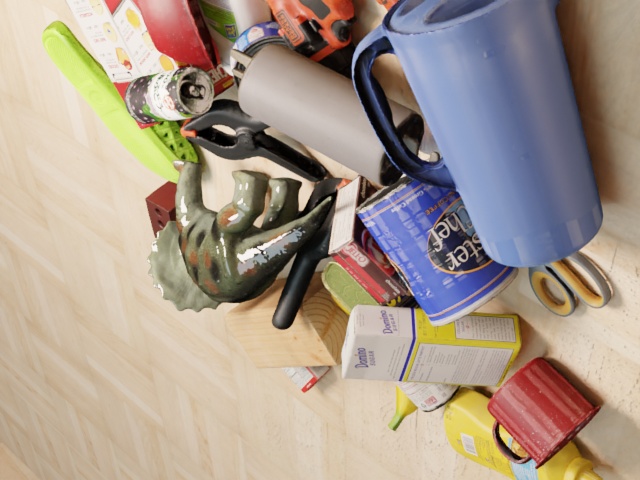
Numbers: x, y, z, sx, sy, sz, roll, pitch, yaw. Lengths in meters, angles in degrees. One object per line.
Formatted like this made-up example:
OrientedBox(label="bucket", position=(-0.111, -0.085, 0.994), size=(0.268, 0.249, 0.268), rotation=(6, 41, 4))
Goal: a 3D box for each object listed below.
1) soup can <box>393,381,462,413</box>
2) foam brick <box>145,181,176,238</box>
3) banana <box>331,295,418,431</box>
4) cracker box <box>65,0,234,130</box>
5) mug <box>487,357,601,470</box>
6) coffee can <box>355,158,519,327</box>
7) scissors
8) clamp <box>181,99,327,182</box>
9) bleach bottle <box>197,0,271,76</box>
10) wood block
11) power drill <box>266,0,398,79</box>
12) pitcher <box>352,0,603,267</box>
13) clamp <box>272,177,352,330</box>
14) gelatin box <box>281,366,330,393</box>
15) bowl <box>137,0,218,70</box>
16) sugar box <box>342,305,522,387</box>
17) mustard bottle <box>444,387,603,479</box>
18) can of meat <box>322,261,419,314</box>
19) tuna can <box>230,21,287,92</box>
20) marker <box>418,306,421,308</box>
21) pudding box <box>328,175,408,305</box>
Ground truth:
OrientedBox(label="soup can", position=(0.110, 0.142, 1.236), size=(0.102, 0.068, 0.069), rotation=(47, 151, -12))
OrientedBox(label="foam brick", position=(-0.207, -0.035, 1.516), size=(0.053, 0.051, 0.078), rotation=(29, 143, 34))
OrientedBox(label="banana", position=(0.081, 0.132, 1.282), size=(0.198, 0.069, 0.037), rotation=(66, 162, -10))
OrientedBox(label="cracker box", position=(-0.210, -0.251, 1.271), size=(0.164, 0.072, 0.213), rotation=(-8, 116, 55))
OrientedBox(label="mug", position=(0.223, 0.184, 1.112), size=(0.081, 0.093, 0.117), rotation=(46, 126, 20))
OrientedBox(label="coffee can", position=(0.116, 0.000, 1.058), size=(0.140, 0.102, 0.103), rotation=(55, 150, -5))
OrientedBox(label="scissors", position=(0.195, 0.001, 1.036), size=(0.202, 0.016, 0.096), rotation=(43, 149, 16))
OrientedBox(label="clamp", position=(-0.071, -0.114, 1.210), size=(0.172, 0.039, 0.120), rotation=(2, 127, 24))
OrientedBox(label="bleach bottle", position=(-0.098, -0.265, 1.115), size=(0.103, 0.068, 0.251), rotation=(34, 148, 37))
OrientedBox(label="wood block", position=(-0.024, 0.103, 1.372), size=(0.206, 0.090, 0.090), rotation=(-13, 111, 58))
OrientedBox(label="power drill", position=(0.031, -0.210, 0.998), size=(0.184, 0.057, 0.188), rotation=(54, 149, -11))
OrientedBox(label="pitcher", position=(0.143, -0.098, 0.886), size=(0.149, 0.144, 0.243), rotation=(12, 134, 49))
OrientedBox(label="clamp", position=(-0.008, 0.002, 1.227), size=(0.036, 0.164, 0.210), rotation=(13, 151, -23))
OrientedBox(label="gelatin box", position=(-0.032, 0.167, 1.512), size=(0.089, 0.030, 0.073), rotation=(48, 151, 7))
OrientedBox(label="bowl", position=(-0.160, -0.252, 1.136), size=(0.162, 0.055, 0.162), rotation=(-18, -89, -88))
OrientedBox(label="sugar box", position=(0.115, 0.113, 1.134), size=(0.176, 0.048, 0.093), rotation=(6, 142, -4))
OrientedBox(label="mustard bottle", position=(0.230, 0.237, 1.195), size=(0.192, 0.058, 0.096), rotation=(21, 139, 43))
OrientedBox(label="can of meat", position=(0.068, 0.046, 1.191), size=(0.102, 0.083, 0.057), rotation=(46, 149, 12))
OrientedBox(label="tuna can", position=(-0.050, -0.183, 1.109), size=(0.034, 0.086, 0.086), rotation=(-106, 8, -46))
OrientedBox(label="marker", position=(0.101, 0.066, 1.232), size=(0.121, 0.020, 0.020), rotation=(45, 149, 13))
OrientedBox(label="pudding box", position=(0.054, -0.001, 1.112), size=(0.039, 0.113, 0.090), rotation=(-31, 121, 27))
